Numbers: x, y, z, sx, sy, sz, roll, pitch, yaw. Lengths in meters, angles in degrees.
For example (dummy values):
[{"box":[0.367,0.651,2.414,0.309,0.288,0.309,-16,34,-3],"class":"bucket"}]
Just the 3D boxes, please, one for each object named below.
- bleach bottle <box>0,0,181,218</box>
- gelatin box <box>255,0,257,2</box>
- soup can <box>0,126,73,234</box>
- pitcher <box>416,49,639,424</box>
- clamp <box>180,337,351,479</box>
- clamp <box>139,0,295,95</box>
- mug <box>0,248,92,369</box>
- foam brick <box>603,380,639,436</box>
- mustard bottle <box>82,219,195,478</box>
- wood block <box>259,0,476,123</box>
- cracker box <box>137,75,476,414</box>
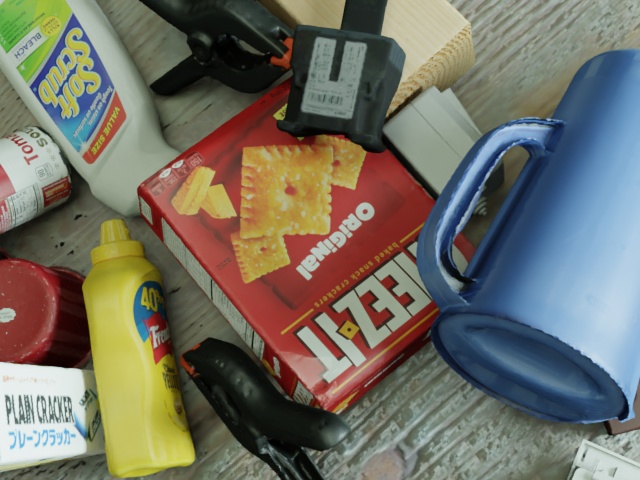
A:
[{"box":[-0.179,-0.116,0.860,0.102,0.068,0.251,-39,77,5],"class":"bleach bottle"},{"box":[-0.094,-0.213,0.848,0.030,0.089,0.073,-46,75,3],"class":"gelatin box"},{"box":[-0.254,-0.040,0.834,0.102,0.069,0.068,-31,72,-34],"class":"soup can"},{"box":[0.172,-0.014,0.709,0.145,0.149,0.242,17,64,26],"class":"pitcher"},{"box":[-0.034,0.126,0.748,0.036,0.164,0.210,-31,51,-23],"class":"clamp"},{"box":[-0.083,-0.145,0.812,0.172,0.120,0.039,25,59,27],"class":"clamp"},{"box":[-0.231,0.050,0.828,0.093,0.081,0.117,-35,75,3],"class":"mug"},{"box":[0.232,0.102,0.745,0.078,0.051,0.053,-18,77,7],"class":"foam brick"},{"box":[-0.140,0.077,0.798,0.058,0.096,0.191,-14,77,9],"class":"mustard bottle"},{"box":[0.015,-0.189,0.822,0.091,0.090,0.206,-43,74,1],"class":"wood block"},{"box":[-0.005,0.001,0.776,0.164,0.072,0.214,-37,75,-16],"class":"cracker box"}]
